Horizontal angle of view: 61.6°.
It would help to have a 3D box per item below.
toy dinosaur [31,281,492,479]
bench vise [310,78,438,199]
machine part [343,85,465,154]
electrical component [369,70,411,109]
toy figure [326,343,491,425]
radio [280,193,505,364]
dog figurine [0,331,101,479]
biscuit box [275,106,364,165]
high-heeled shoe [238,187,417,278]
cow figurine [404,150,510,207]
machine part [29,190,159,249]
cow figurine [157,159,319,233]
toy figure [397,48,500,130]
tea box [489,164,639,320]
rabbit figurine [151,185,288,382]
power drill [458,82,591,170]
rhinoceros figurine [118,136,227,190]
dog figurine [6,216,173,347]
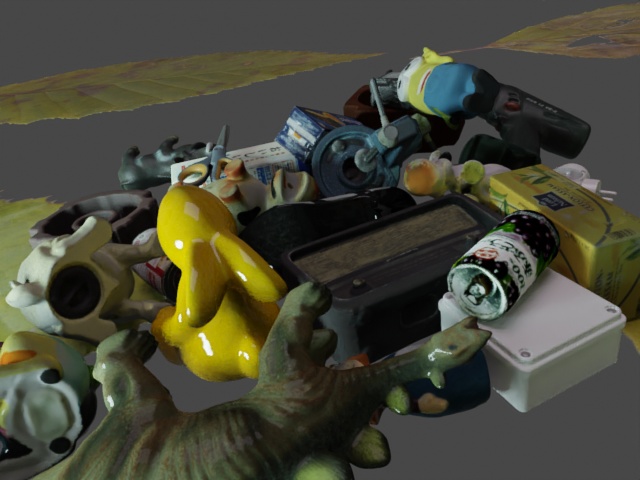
[{"bbox_3d":[-0.106,0.156,0.344,0.472,0.104,0.199,-22,41,2],"label":"toy dinosaur"},{"bbox_3d":[0.081,-0.114,0.714,0.224,0.129,0.240,-24,-4,-11],"label":"bench vise"},{"bbox_3d":[0.156,-0.225,0.969,0.201,0.087,0.201,4,31,21],"label":"machine part"},{"bbox_3d":[0.148,-0.246,0.872,0.119,0.047,0.075,12,36,32],"label":"electrical component"},{"bbox_3d":[0.055,0.117,0.434,0.155,0.057,0.064,-9,-9,4],"label":"toy figure"},{"bbox_3d":[0.088,0.033,0.548,0.230,0.073,0.131,-21,31,-17],"label":"radio"},{"bbox_3d":[-0.306,0.117,0.489,0.191,0.108,0.219,-21,29,-18],"label":"dog figurine"},{"bbox_3d":[0.019,-0.154,0.817,0.063,0.059,0.202,41,23,18],"label":"biscuit box"},{"bbox_3d":[-0.001,-0.002,0.662,0.249,0.086,0.145,-21,-9,16],"label":"high-heeled shoe"},{"bbox_3d":[0.185,-0.072,0.670,0.167,0.068,0.098,16,20,-1],"label":"cow figurine"},{"bbox_3d":[-0.317,-0.016,0.772,0.179,0.056,0.179,-8,28,4],"label":"machine part"},{"bbox_3d":[-0.091,-0.037,0.692,0.195,0.127,0.085,-17,49,20],"label":"cow figurine"},{"bbox_3d":[0.173,-0.203,0.741,0.082,0.089,0.180,-46,32,-3],"label":"toy figure"},{"bbox_3d":[0.240,0.000,0.538,0.068,0.098,0.170,-14,28,-9],"label":"tea box"},{"bbox_3d":[-0.100,0.037,0.479,0.122,0.173,0.162,-17,14,-18],"label":"rabbit figurine"},{"bbox_3d":[0.265,-0.158,0.783,0.232,0.085,0.207,25,40,13],"label":"power drill"},{"bbox_3d":[-0.256,-0.132,0.939,0.190,0.073,0.112,-12,28,-4],"label":"rhinoceros figurine"},{"bbox_3d":[-0.269,0.043,0.558,0.191,0.121,0.172,-1,-11,34],"label":"dog figurine"}]
